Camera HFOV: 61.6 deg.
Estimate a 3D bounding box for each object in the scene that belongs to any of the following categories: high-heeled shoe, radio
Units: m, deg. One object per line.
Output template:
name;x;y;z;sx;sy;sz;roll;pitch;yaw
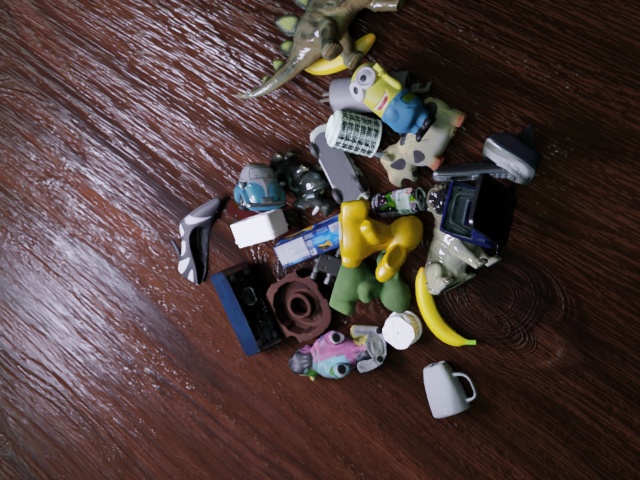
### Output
high-heeled shoe;-0.303;0.008;1.400;0.249;0.086;0.145;-40;84;34
radio;-0.184;0.172;1.341;0.229;0.073;0.131;64;152;1

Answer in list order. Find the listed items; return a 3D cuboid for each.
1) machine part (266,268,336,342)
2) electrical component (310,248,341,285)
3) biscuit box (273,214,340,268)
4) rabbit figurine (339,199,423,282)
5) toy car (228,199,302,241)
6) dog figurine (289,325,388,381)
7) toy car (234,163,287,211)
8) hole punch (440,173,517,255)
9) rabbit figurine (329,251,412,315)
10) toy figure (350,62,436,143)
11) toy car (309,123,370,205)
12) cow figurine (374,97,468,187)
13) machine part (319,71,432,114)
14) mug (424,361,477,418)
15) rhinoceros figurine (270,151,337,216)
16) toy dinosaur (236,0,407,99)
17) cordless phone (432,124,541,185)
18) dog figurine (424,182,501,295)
machine part;-0.043;0.156;1.301;0.180;0.056;0.179;7;106;26
electrical component;0.017;0.054;1.243;0.063;0.021;0.094;23;91;-14
biscuit box;-0.003;-0.004;1.219;0.203;0.063;0.059;-22;103;19
rabbit figurine;0.127;-0.005;1.078;0.173;0.121;0.162;-4;65;-8
toy car;-0.134;-0.051;1.309;0.202;0.053;0.089;22;121;19
dog figurine;0.034;0.272;1.261;0.219;0.191;0.108;-37;62;59
toy car;-0.138;-0.122;1.210;0.162;0.109;0.102;-146;56;-66
hole punch;0.291;-0.050;0.988;0.092;0.115;0.142;-10;59;54
rabbit figurine;0.125;0.093;1.184;0.170;0.121;0.159;19;103;5
toy figure;0.134;-0.260;1.014;0.180;0.089;0.082;38;103;6
toy car;0.043;-0.161;1.185;0.073;0.056;0.201;-29;84;24
cow figurine;0.196;-0.192;1.081;0.127;0.085;0.194;33;117;12
machine part;0.108;-0.301;1.108;0.243;0.079;0.079;4;102;28
mug;0.274;0.313;1.150;0.109;0.081;0.107;-29;77;34
rhinoceros figurine;-0.042;-0.127;1.230;0.190;0.073;0.112;35;115;19
toy dinosaur;0.010;-0.435;1.098;0.471;0.105;0.199;-44;61;12
cordless phone;0.298;-0.143;0.986;0.184;0.146;0.088;-6;83;13
dog figurine;0.248;-0.003;1.094;0.172;0.121;0.190;-36;70;21
